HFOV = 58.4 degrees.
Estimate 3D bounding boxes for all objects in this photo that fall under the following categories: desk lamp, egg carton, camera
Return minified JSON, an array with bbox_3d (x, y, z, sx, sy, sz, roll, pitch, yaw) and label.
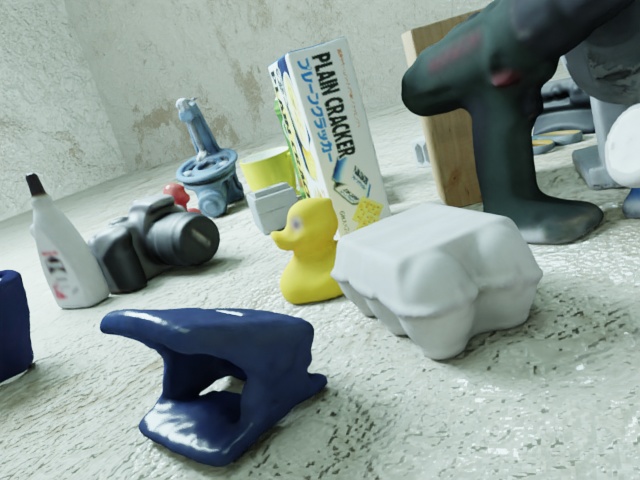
[{"bbox_3d":[0.293,-0.163,0.562,0.117,0.214,0.203,-12,16,17],"label":"desk lamp"},{"bbox_3d":[0.077,0.022,0.404,0.107,0.069,0.150,-21,16,-18],"label":"egg carton"},{"bbox_3d":[-0.206,-0.004,0.737,0.136,0.101,0.143,-1,22,45],"label":"camera"}]

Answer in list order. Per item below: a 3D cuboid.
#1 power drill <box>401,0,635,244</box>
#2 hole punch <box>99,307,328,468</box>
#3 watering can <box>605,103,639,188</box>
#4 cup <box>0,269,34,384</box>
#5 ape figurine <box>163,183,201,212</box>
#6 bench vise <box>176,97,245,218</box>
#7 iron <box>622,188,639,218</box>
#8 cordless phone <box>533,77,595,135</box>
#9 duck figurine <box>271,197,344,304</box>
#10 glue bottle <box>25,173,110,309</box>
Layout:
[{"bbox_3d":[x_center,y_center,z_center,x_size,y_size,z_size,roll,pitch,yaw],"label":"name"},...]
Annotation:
[{"bbox_3d":[0.175,-0.106,0.491,0.076,0.208,0.228,-27,18,-34],"label":"power drill"},{"bbox_3d":[-0.065,0.067,0.352,0.108,0.091,0.101,-1,21,44],"label":"hole punch"},{"bbox_3d":[0.227,-0.058,0.292,0.173,0.194,0.100,-28,19,-36],"label":"watering can"},{"bbox_3d":[-0.320,0.086,0.546,0.092,0.095,0.117,-28,19,-36],"label":"cup"},{"bbox_3d":[-0.233,-0.051,0.956,0.076,0.092,0.077,-19,15,-9],"label":"ape figurine"},{"bbox_3d":[-0.225,-0.162,1.100,0.121,0.220,0.207,-19,15,-11],"label":"bench vise"},{"bbox_3d":[0.353,-0.100,0.413,0.257,0.141,0.119,-9,17,27],"label":"iron"},{"bbox_3d":[0.378,-0.258,0.871,0.094,0.185,0.147,-28,19,-36],"label":"cordless phone"},{"bbox_3d":[0.005,0.002,0.522,0.104,0.086,0.077,-17,15,-3],"label":"duck figurine"},{"bbox_3d":[-0.322,0.001,0.704,0.078,0.173,0.037,-8,17,30],"label":"glue bottle"}]
